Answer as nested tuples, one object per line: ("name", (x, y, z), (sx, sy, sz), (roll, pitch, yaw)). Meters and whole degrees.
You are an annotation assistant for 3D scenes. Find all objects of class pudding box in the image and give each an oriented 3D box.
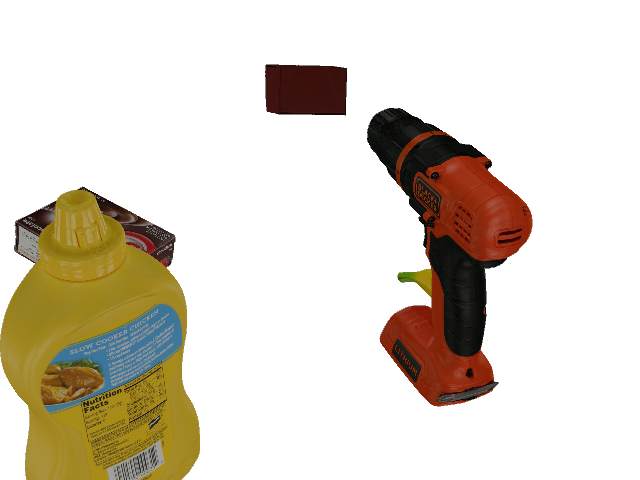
("pudding box", (-0.201, 0.003, 0.952), (0.114, 0.039, 0.089), (25, 33, 20))

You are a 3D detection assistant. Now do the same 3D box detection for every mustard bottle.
("mustard bottle", (-0.113, 0.059, 0.546), (0.096, 0.192, 0.058), (-24, 43, -30))

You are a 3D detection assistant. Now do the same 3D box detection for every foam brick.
("foam brick", (-0.016, -0.162, 1.145), (0.078, 0.051, 0.053), (-2, 12, -19))

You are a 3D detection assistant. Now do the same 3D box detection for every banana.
("banana", (0.128, 0.081, 1.080), (0.070, 0.037, 0.198), (-28, 28, 11))

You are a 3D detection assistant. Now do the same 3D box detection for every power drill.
("power drill", (0.082, 0.012, 0.784), (0.057, 0.188, 0.185), (-12, 33, -19))
